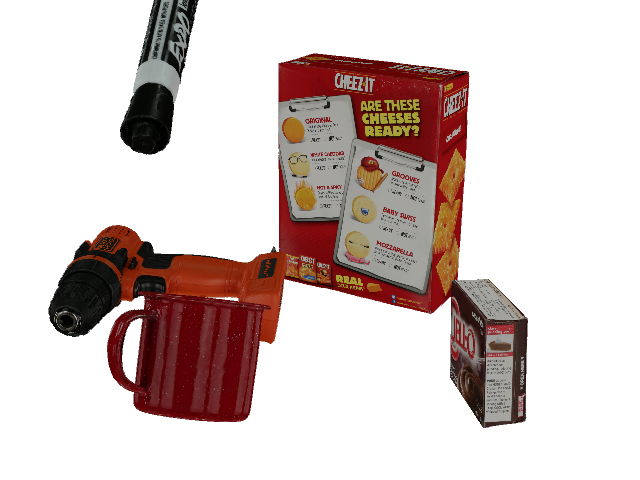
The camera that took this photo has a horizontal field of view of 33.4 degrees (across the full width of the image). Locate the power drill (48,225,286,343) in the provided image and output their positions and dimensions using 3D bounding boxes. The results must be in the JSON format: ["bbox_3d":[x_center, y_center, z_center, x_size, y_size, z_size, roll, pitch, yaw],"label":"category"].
[{"bbox_3d":[-0.127,0.042,0.921,0.187,0.057,0.184,9,22,0],"label":"power drill"}]

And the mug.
[{"bbox_3d":[-0.094,0.079,0.732,0.117,0.081,0.093,11,-6,-44],"label":"mug"}]

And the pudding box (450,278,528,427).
[{"bbox_3d":[0.135,0.088,0.867,0.039,0.090,0.113,-4,14,-8],"label":"pudding box"}]

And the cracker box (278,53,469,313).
[{"bbox_3d":[0.047,-0.056,0.983,0.164,0.214,0.072,12,24,28],"label":"cracker box"}]

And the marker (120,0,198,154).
[{"bbox_3d":[-0.063,-0.077,0.435,0.020,0.020,0.121,1,45,1],"label":"marker"}]
